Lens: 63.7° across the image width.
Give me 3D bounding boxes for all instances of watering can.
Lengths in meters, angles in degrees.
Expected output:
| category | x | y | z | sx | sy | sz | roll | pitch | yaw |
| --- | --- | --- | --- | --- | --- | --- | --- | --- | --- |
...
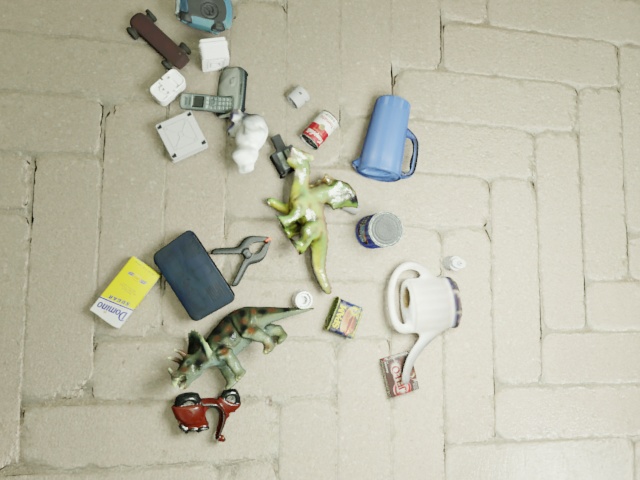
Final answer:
| category | x | y | z | sx | sy | sz | roll | pitch | yaw |
| --- | --- | --- | --- | --- | --- | --- | --- | --- | --- |
| watering can | 0.309 | 0.233 | 1.511 | 0.103 | 0.224 | 0.350 | 142 | -56 | -74 |

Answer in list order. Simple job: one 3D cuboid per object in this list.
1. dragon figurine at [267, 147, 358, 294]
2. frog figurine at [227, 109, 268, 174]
| category | x | y | z | sx | sy | sz | roll | pitch | yaw |
| --- | --- | --- | --- | --- | --- | --- | --- | --- | --- |
| dragon figurine | 0.004 | -0.074 | 1.465 | 0.407 | 0.244 | 0.122 | 58 | -8 | -10 |
| frog figurine | -0.194 | -0.269 | 1.437 | 0.123 | 0.135 | 0.162 | -5 | 66 | -40 |
